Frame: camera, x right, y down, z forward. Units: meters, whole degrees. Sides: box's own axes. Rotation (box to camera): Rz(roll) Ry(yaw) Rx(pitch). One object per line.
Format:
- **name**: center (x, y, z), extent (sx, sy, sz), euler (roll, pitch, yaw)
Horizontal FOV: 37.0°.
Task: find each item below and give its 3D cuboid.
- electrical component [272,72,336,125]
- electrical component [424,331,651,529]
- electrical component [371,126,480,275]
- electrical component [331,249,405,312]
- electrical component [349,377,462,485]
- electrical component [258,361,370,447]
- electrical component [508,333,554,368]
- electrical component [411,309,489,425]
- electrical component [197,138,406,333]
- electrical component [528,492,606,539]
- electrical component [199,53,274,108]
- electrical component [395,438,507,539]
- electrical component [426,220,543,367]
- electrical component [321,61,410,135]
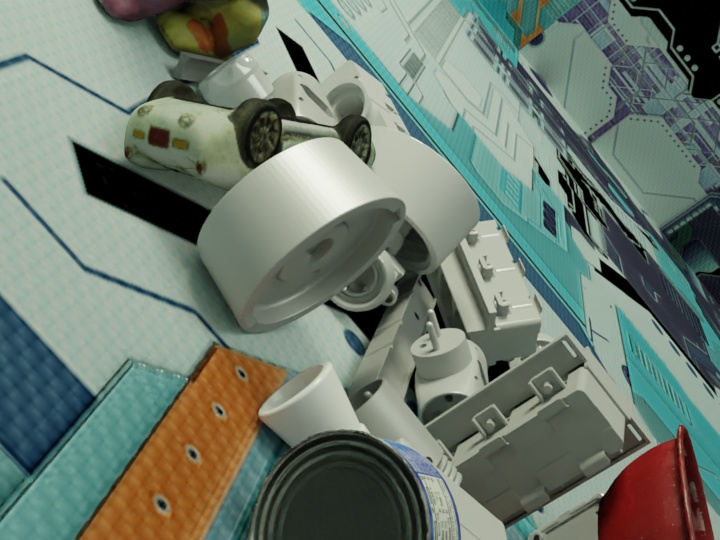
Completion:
- **electrical component**: center (-0.035, -0.100, 0.799), extent (0.079, 0.043, 0.077), euler (42, 22, -27)
- **electrical component**: center (0.092, 0.103, 0.617), extent (0.078, 0.121, 0.063), euler (52, 22, -3)
- **electrical component**: center (0.023, -0.042, 0.758), extent (0.108, 0.060, 0.108), euler (32, -20, 13)
- **electrical component**: center (0.000, 0.000, 0.704), extent (0.066, 0.048, 0.055), euler (51, 12, -5)
- **electrical component**: center (0.022, 0.102, 0.576), extent (0.081, 0.043, 0.043), euler (51, 19, -6)
- **electrical component**: center (-0.014, 0.084, 0.532), extent (0.065, 0.044, 0.044), euler (55, 19, -9)
- **electrical component**: center (0.149, 0.086, 0.894), extent (0.066, 0.048, 0.055), euler (42, 29, -28)
- **electrical component**: center (0.056, 0.064, 0.699), extent (0.077, 0.043, 0.079), euler (-75, 148, -66)
- **electrical component**: center (-0.036, -0.024, 0.575), extent (0.060, 0.108, 0.108), euler (52, 18, 16)
- **electrical component**: center (0.167, 0.202, 0.706), extent (0.061, 0.062, 0.096), euler (21, 37, -57)
- **electrical component**: center (-0.076, -0.111, 0.727), extent (0.062, 0.043, 0.043), euler (55, 18, -19)
- **electrical component**: center (0.020, 0.130, 0.495), extent (0.096, 0.062, 0.061), euler (43, 21, -26)
- **electrical component**: center (0.095, 0.016, 0.846), extent (0.121, 0.063, 0.078), euler (-107, -167, -44)
- **electrical component**: center (0.000, -0.127, 0.918), extent (0.056, 0.050, 0.089), euler (26, 32, -52)
